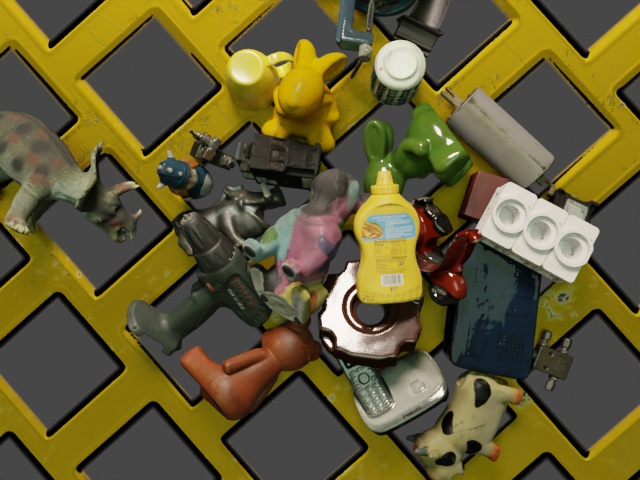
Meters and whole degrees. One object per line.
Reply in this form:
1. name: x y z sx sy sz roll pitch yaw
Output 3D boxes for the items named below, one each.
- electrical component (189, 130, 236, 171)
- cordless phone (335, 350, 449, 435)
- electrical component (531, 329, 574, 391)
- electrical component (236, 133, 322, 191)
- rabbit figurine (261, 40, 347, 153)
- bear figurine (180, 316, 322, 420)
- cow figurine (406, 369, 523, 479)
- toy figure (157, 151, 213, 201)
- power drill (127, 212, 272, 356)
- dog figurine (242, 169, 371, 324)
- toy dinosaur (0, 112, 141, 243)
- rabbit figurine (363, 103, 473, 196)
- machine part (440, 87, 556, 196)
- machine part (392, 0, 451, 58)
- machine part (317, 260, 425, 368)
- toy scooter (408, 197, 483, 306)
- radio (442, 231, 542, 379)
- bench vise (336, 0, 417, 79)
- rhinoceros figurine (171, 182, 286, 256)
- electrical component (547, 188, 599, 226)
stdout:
1. electrical component: -0.178 -0.147 0.873 0.078 0.102 0.045 17 97 -21
2. cordless phone: 0.105 0.202 0.869 0.147 0.088 0.184 -30 82 2
3. electrical component: 0.380 0.200 0.888 0.063 0.021 0.094 20 91 2
4. electrical component: -0.065 -0.122 0.855 0.134 0.115 0.058 8 81 -1
5. rabbit figurine: -0.017 -0.218 0.829 0.122 0.173 0.162 25 94 5
6. bear figurine: -0.102 0.189 0.868 0.132 0.120 0.196 25 58 41
7. cow figurine: 0.224 0.300 0.862 0.127 0.085 0.194 23 93 -5
8. toy figure: -0.208 -0.098 0.840 0.058 0.154 0.064 -11 88 4
9. power drill: -0.199 0.079 0.840 0.207 0.086 0.231 -36 126 7
10. dog figurine: -0.002 -0.002 0.826 0.109 0.191 0.219 24 53 31
11. toy dinosaur: -0.479 -0.133 0.873 0.405 0.131 0.192 37 78 6
12. rabbit figurine: 0.132 -0.126 0.855 0.170 0.121 0.159 -38 85 16
13. machine part: 0.289 -0.162 0.867 0.243 0.079 0.079 42 91 2
14. machine part: 0.179 -0.379 0.891 0.084 0.039 0.139 29 92 7
15. machine part: 0.079 0.113 0.849 0.179 0.056 0.179 -1 64 2
16. toy scooter: 0.181 0.000 0.822 0.075 0.135 0.184 -15 62 -32
17. radio: 0.277 0.098 0.868 0.131 0.073 0.229 7 88 2
18. bench vise: 0.058 -0.388 0.841 0.224 0.129 0.240 8 75 -3
19. rhinoceros figurine: -0.146 -0.033 0.884 0.190 0.073 0.112 -17 79 3
20. electrical component: 0.393 -0.016 0.866 0.075 0.047 0.119 20 79 0
